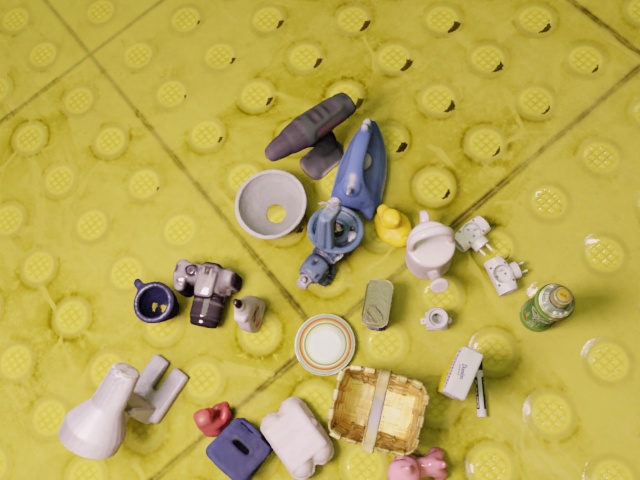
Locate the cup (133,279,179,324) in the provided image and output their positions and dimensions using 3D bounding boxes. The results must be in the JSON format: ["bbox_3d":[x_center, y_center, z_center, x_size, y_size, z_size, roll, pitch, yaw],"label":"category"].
[{"bbox_3d":[-0.362,0.138,1.276,0.092,0.095,0.117,-44,73,-6],"label":"cup"}]

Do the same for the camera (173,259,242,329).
[{"bbox_3d":[-0.261,0.120,1.265,0.143,0.101,0.137,9,75,10],"label":"camera"}]

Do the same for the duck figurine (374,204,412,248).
[{"bbox_3d":[0.162,-0.036,1.263,0.077,0.086,0.104,-38,72,-5],"label":"duck figurine"}]

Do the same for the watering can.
[{"bbox_3d":[0.232,0.020,1.180,0.101,0.194,0.172,-31,72,-2],"label":"watering can"}]

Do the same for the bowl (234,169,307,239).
[{"bbox_3d":[-0.107,-0.073,1.316,0.167,0.075,0.167,-2,73,7],"label":"bowl"}]

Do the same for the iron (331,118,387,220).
[{"bbox_3d":[0.092,-0.183,1.288,0.118,0.141,0.258,9,75,11],"label":"iron"}]

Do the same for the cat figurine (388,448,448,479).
[{"bbox_3d":[0.183,0.443,1.099,0.127,0.118,0.067,-13,72,4],"label":"cat figurine"}]

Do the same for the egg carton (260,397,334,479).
[{"bbox_3d":[-0.045,0.403,1.167,0.107,0.069,0.150,-39,72,-5],"label":"egg carton"}]

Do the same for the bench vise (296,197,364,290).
[{"bbox_3d":[0.023,0.007,1.198,0.121,0.220,0.207,11,75,11],"label":"bench vise"}]

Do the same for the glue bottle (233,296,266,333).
[{"bbox_3d":[-0.156,0.148,1.204,0.037,0.173,0.078,10,75,11],"label":"glue bottle"}]

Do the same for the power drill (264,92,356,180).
[{"bbox_3d":[-0.013,-0.219,1.277,0.230,0.208,0.075,-43,72,-6],"label":"power drill"}]

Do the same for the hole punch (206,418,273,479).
[{"bbox_3d":[-0.163,0.425,1.165,0.108,0.091,0.101,36,81,16],"label":"hole punch"}]

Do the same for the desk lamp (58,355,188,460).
[{"bbox_3d":[-0.398,0.329,1.161,0.117,0.214,0.203,30,79,15],"label":"desk lamp"}]

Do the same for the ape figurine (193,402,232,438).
[{"bbox_3d":[-0.229,0.371,1.190,0.077,0.092,0.076,10,75,11],"label":"ape figurine"}]
